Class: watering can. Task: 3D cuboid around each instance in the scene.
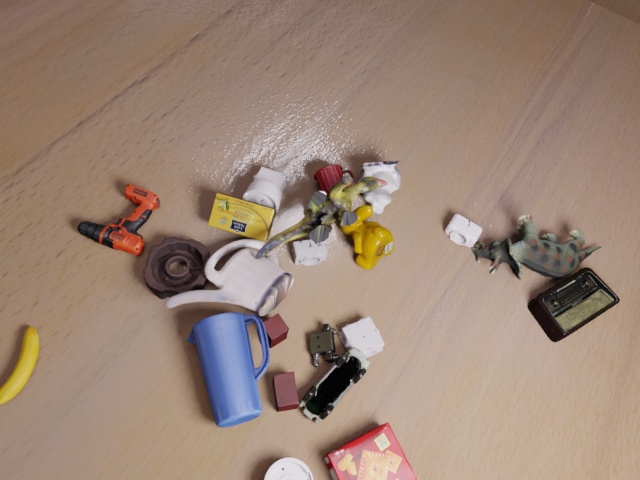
[{"bbox_3d":[-0.207,0.117,1.317,0.225,0.101,0.354,31,41,12],"label":"watering can"}]

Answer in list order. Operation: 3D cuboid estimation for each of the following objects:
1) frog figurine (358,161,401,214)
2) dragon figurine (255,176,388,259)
[{"bbox_3d":[0.184,-0.161,1.588,0.138,0.123,0.159,-5,96,-22],"label":"frog figurine"},{"bbox_3d":[0.004,-0.072,1.430,0.410,0.243,0.122,-29,93,1],"label":"dragon figurine"}]
